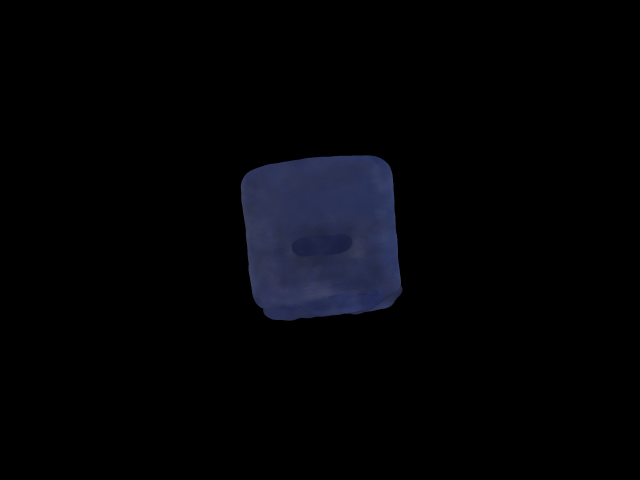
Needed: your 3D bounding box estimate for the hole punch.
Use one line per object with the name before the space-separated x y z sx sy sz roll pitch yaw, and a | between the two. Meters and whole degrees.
hole punch | 0.004 0.001 0.400 0.108 0.091 0.101 -7 70 -2
